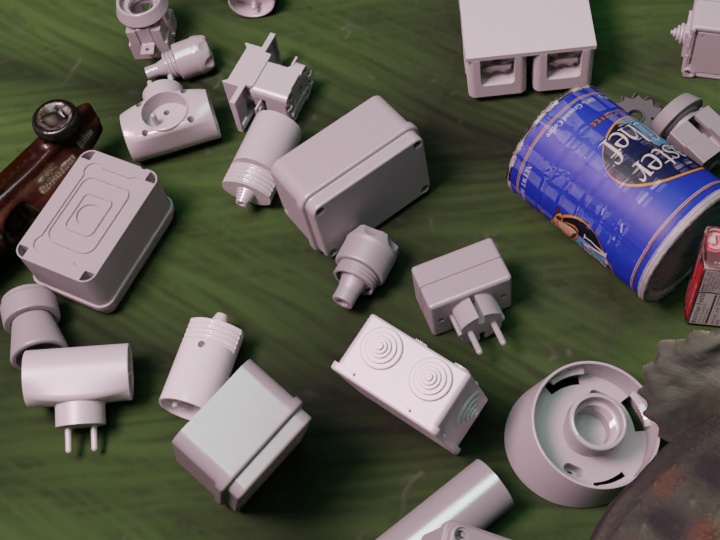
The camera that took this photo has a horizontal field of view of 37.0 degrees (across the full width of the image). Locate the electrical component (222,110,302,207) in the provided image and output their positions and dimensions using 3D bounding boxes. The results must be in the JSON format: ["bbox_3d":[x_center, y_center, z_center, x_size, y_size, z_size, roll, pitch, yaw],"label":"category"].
[{"bbox_3d":[-0.083,-0.088,0.895,0.043,0.043,0.081,15,64,16],"label":"electrical component"}]

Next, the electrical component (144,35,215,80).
[{"bbox_3d":[-0.163,-0.187,0.968,0.061,0.035,0.035,-20,60,-1],"label":"electrical component"}]

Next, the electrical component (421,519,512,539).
[{"bbox_3d":[0.084,0.226,0.668,0.109,0.056,0.108,21,63,-9],"label":"electrical component"}]

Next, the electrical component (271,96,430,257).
[{"bbox_3d":[-0.005,-0.073,0.857,0.113,0.078,0.057,-35,59,-12],"label":"electrical component"}]

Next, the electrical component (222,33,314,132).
[{"bbox_3d":[-0.079,-0.160,0.936,0.064,0.042,0.081,19,66,16],"label":"electrical component"}]

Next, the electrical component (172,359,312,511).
[{"bbox_3d":[-0.081,0.116,0.737,0.057,0.113,0.078,41,72,6],"label":"electrical component"}]

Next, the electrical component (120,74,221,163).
[{"bbox_3d":[-0.168,-0.139,0.935,0.077,0.044,0.079,-17,59,-2],"label":"electrical component"}]

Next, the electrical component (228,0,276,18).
[{"bbox_3d":[-0.118,-0.278,1.007,0.079,0.044,0.077,-4,60,6],"label":"electrical component"}]

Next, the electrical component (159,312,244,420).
[{"bbox_3d":[-0.117,0.069,0.811,0.043,0.043,0.081,11,63,14],"label":"electrical component"}]

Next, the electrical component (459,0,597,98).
[{"bbox_3d":[0.139,-0.242,0.941,0.105,0.060,0.186,-5,60,5],"label":"electrical component"}]

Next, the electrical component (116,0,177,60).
[{"bbox_3d":[-0.194,-0.229,0.983,0.048,0.055,0.066,-3,60,6],"label":"electrical component"}]

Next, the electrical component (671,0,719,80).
[{"bbox_3d":[0.309,-0.199,0.893,0.096,0.061,0.061,10,63,13],"label":"electrical component"}]

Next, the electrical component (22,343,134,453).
[{"bbox_3d":[-0.210,0.097,0.807,0.077,0.043,0.079,-4,77,-7],"label":"electrical component"}]

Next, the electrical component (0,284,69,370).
[{"bbox_3d":[-0.256,0.045,0.844,0.045,0.045,0.055,-21,60,-4],"label":"electrical component"}]

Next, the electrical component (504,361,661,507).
[{"bbox_3d":[0.156,0.114,0.751,0.099,0.064,0.099,2,66,-5],"label":"electrical component"}]

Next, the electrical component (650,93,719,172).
[{"bbox_3d":[0.266,-0.107,0.857,0.066,0.048,0.055,-35,69,-12],"label":"electrical component"}]

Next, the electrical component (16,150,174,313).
[{"bbox_3d":[-0.212,-0.031,0.873,0.078,0.057,0.113,20,65,18],"label":"electrical component"}]

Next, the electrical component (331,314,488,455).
[{"bbox_3d":[0.038,0.080,0.754,0.100,0.099,0.048,31,82,22],"label":"electrical component"}]

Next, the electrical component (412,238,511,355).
[{"bbox_3d":[0.084,0.028,0.805,0.066,0.047,0.076,-21,60,-4],"label":"electrical component"}]

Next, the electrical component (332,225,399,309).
[{"bbox_3d":[0.000,0.000,0.834,0.043,0.043,0.062,21,67,18],"label":"electrical component"}]
